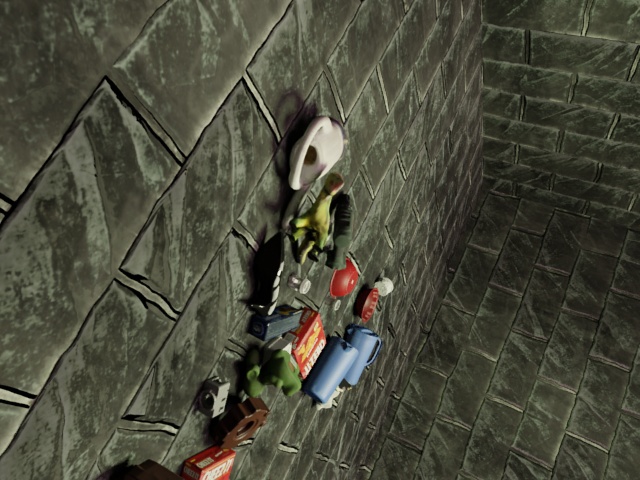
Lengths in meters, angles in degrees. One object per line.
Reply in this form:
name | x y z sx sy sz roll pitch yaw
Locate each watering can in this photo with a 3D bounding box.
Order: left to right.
watering can | -0.025 -0.203 1.432 0.104 0.339 0.228 30 41 13

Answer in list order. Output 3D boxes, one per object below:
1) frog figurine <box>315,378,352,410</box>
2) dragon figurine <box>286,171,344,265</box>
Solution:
frog figurine | 0.032 0.627 2.149 0.157 0.123 0.138 -40 -8 21
dragon figurine | 0.005 -0.075 1.491 0.122 0.246 0.404 30 -18 1
